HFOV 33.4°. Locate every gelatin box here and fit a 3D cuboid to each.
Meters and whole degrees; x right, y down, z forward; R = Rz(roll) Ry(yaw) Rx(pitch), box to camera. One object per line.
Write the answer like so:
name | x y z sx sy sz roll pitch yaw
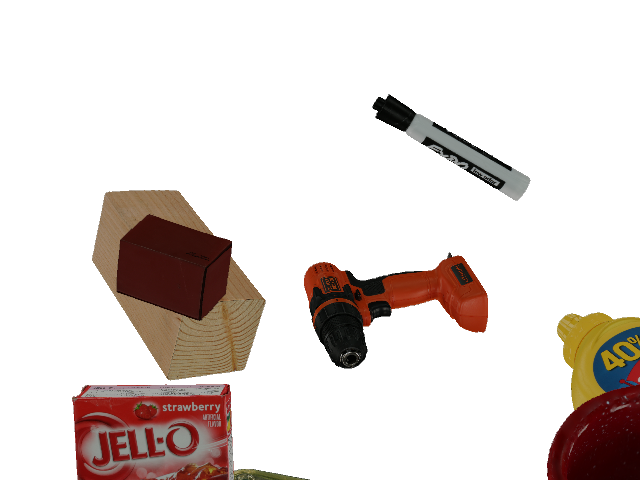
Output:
gelatin box | -0.095 0.121 0.613 0.089 0.073 0.030 -1 7 3

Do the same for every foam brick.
foam brick | -0.118 0.021 0.860 0.078 0.051 0.053 18 30 14

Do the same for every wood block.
wood block | -0.150 0.039 1.092 0.090 0.091 0.206 -3 34 -35

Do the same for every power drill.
power drill | 0.082 0.073 1.157 0.187 0.057 0.184 -4 28 -9

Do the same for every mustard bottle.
mustard bottle | 0.205 0.094 0.624 0.096 0.058 0.192 -20 32 -20

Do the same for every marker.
marker | 0.090 -0.066 0.742 0.121 0.020 0.020 30 -3 -5

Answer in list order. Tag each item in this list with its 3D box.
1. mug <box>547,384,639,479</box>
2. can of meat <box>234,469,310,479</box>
mug | 0.133 0.112 0.367 0.117 0.081 0.093 5 37 8
can of meat | -0.029 0.230 0.814 0.102 0.084 0.057 8 14 9
